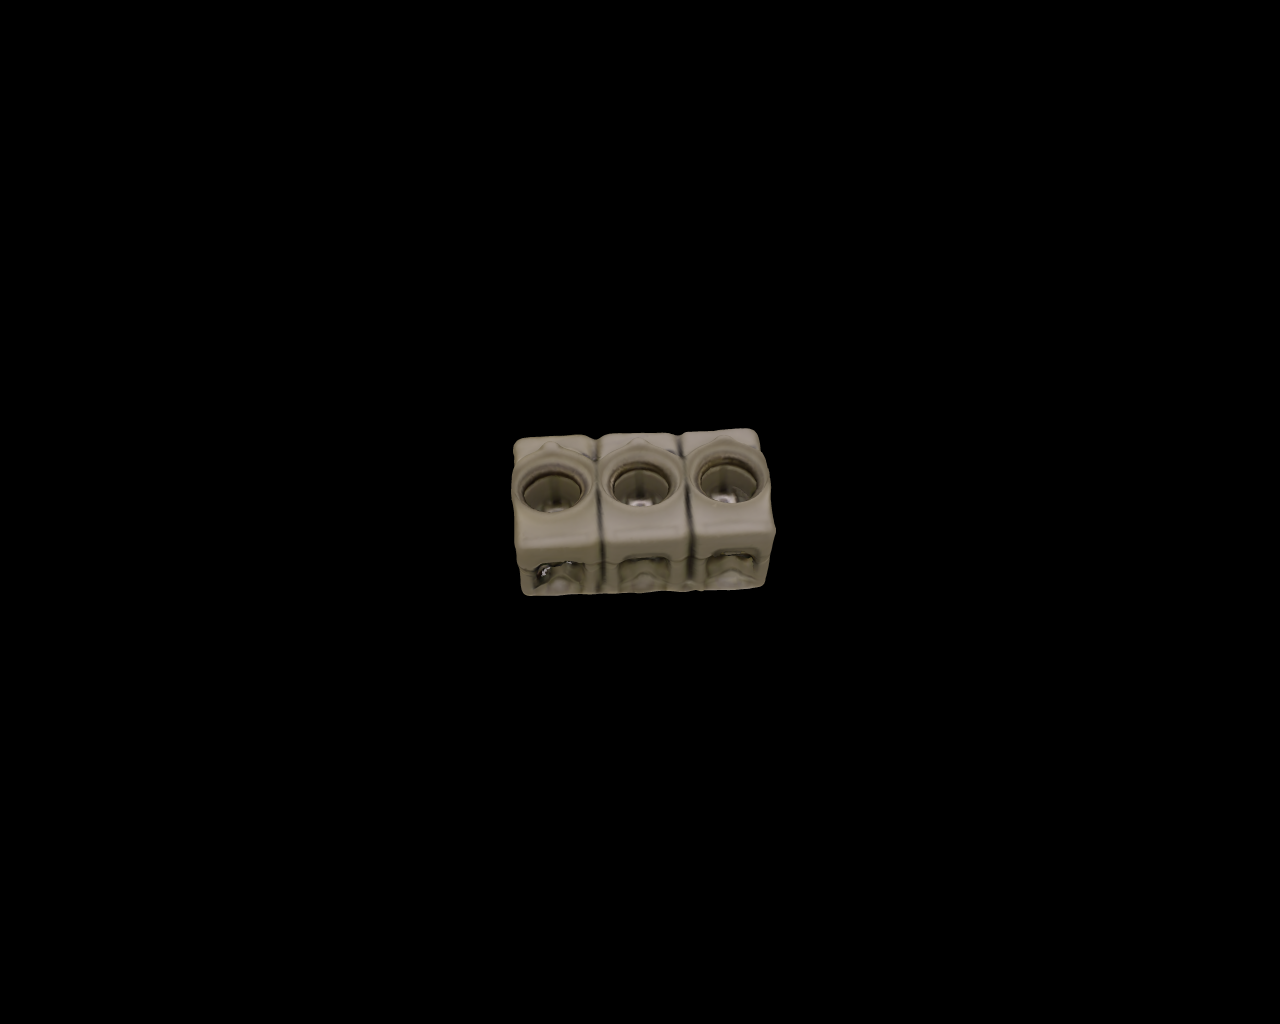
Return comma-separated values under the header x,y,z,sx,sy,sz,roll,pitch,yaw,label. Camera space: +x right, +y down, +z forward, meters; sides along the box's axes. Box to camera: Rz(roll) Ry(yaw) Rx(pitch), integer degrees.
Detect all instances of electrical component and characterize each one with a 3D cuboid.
x,y,z,sx,sy,sz,roll,pitch,yaw,label
0.001,-0.003,0.650,0.150,0.090,0.061,-2,-40,-2,electrical component
